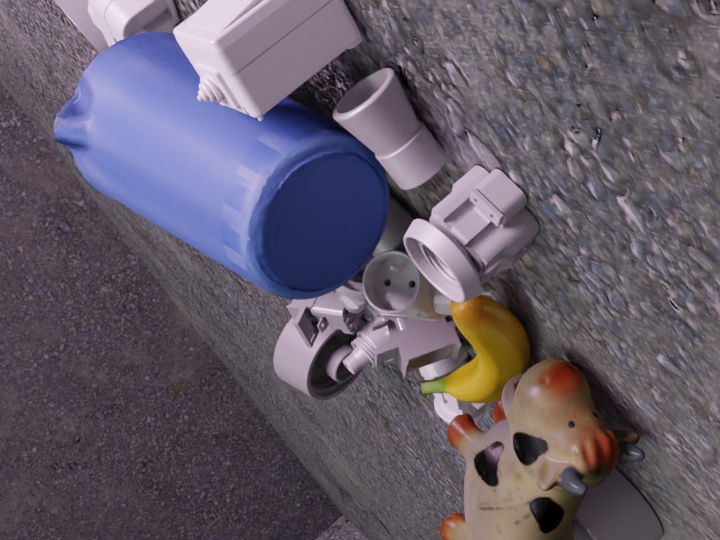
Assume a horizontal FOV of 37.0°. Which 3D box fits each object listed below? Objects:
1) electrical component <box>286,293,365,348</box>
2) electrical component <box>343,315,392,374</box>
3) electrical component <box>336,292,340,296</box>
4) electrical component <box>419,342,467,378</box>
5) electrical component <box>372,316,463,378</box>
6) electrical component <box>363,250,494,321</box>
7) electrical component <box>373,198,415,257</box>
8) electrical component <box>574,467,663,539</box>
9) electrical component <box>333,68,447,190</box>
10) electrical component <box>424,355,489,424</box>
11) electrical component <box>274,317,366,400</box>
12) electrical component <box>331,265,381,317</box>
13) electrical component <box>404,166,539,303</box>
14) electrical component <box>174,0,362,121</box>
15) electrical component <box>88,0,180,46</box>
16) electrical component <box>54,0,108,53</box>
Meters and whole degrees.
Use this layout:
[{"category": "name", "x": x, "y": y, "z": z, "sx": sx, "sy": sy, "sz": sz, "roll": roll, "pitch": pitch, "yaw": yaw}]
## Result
[{"category": "electrical component", "x": -0.030, "y": 0.033, "z": 1.055, "sx": 0.064, "sy": 0.081, "sz": 0.042, "roll": 7, "pitch": 146, "yaw": 28}, {"category": "electrical component", "x": 0.012, "y": 0.076, "z": 1.060, "sx": 0.048, "sy": 0.062, "sz": 0.048, "roll": 46, "pitch": 167, "yaw": 14}, {"category": "electrical component", "x": -0.010, "y": 0.001, "z": 0.965, "sx": 0.064, "sy": 0.042, "sz": 0.081, "roll": 44, "pitch": 168, "yaw": 5}, {"category": "electrical component", "x": 0.055, "y": 0.052, "z": 0.895, "sx": 0.065, "sy": 0.044, "sz": 0.044, "roll": 58, "pitch": 165, "yaw": -17}, {"category": "electrical component", "x": 0.045, "y": 0.044, "z": 0.842, "sx": 0.042, "sy": 0.081, "sz": 0.063, "roll": 91, "pitch": 159, "yaw": -71}, {"category": "electrical component", "x": 0.053, "y": 0.013, "z": 0.755, "sx": 0.079, "sy": 0.044, "sz": 0.077, "roll": 3, "pitch": 175, "yaw": 26}, {"category": "electrical component", "x": 0.011, "y": -0.038, "z": 0.781, "sx": 0.078, "sy": 0.040, "sz": 0.040, "roll": 46, "pitch": 167, "yaw": 15}, {"category": "electrical component", "x": 0.175, "y": 0.191, "z": 0.845, "sx": 0.108, "sy": 0.060, "sz": 0.108, "roll": 46, "pitch": 167, "yaw": 14}, {"category": "electrical component", "x": 0.020, "y": -0.079, "z": 0.630, "sx": 0.065, "sy": 0.044, "sz": 0.044, "roll": 49, "pitch": 168, "yaw": -24}, {"category": "electrical component", "x": 0.086, "y": 0.104, "z": 0.932, "sx": 0.066, "sy": 0.048, "sz": 0.055, "roll": 38, "pitch": 156, "yaw": 39}, {"category": "electrical component", "x": -0.033, "y": 0.089, "z": 1.158, "sx": 0.060, "sy": 0.108, "sz": 0.108, "roll": 33, "pitch": 160, "yaw": 34}, {"category": "electrical component", "x": 0.000, "y": 0.000, "z": 0.892, "sx": 0.078, "sy": 0.058, "sz": 0.057, "roll": 47, "pitch": 170, "yaw": 7}, {"category": "electrical component", "x": 0.063, "y": -0.018, "z": 0.625, "sx": 0.058, "sy": 0.057, "sz": 0.078, "roll": 46, "pitch": 167, "yaw": 14}, {"category": "electrical component", "x": -0.060, "y": -0.133, "z": 0.614, "sx": 0.062, "sy": 0.096, "sz": 0.061, "roll": 30, "pitch": 157, "yaw": 54}, {"category": "electrical component", "x": -0.192, "y": -0.215, "z": 0.920, "sx": 0.059, "sy": 0.054, "sz": 0.095, "roll": 45, "pitch": 167, "yaw": 17}, {"category": "electrical component", "x": -0.238, "y": -0.231, "z": 1.003, "sx": 0.099, "sy": 0.064, "sz": 0.099, "roll": 46, "pitch": 166, "yaw": 14}]
